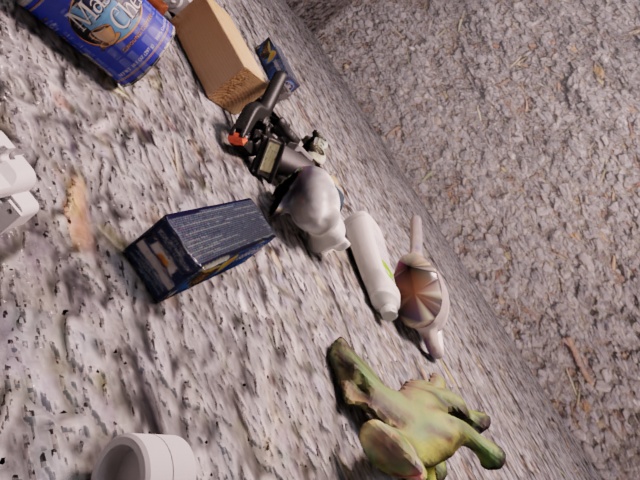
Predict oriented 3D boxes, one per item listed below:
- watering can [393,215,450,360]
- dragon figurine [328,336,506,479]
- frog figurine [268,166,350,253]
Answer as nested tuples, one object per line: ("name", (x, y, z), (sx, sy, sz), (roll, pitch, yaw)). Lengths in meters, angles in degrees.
("watering can", (0.219, 0.083, 1.134), (0.221, 0.103, 0.353), (40, 39, -63))
("dragon figurine", (0.114, 0.215, 0.711), (0.242, 0.121, 0.413), (45, 9, -5))
("frog figurine", (0.003, -0.043, 0.859), (0.158, 0.122, 0.139), (36, 3, -19))
